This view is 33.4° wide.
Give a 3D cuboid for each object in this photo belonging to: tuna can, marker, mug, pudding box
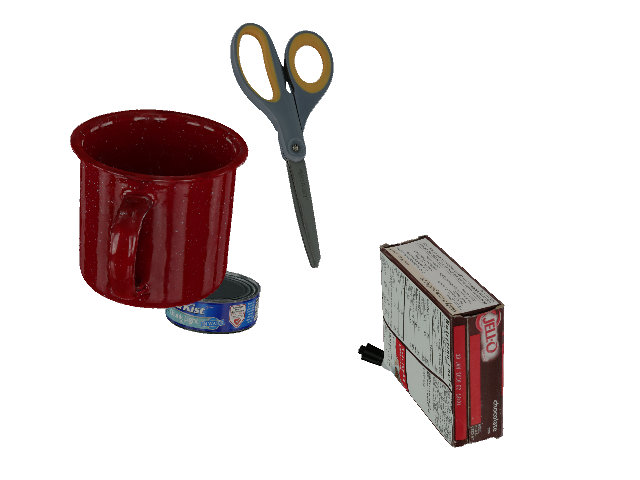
[{"bbox_3d":[-0.099,0.055,0.973,0.086,0.034,0.086,5,16,-2],"label":"tuna can"},{"bbox_3d":[0.096,0.137,1.112,0.121,0.020,0.020,23,5,11],"label":"marker"},{"bbox_3d":[-0.090,-0.011,0.568,0.093,0.081,0.117,8,27,1],"label":"mug"},{"bbox_3d":[0.073,0.059,0.658,0.039,0.090,0.114,-11,25,-17],"label":"pudding box"}]

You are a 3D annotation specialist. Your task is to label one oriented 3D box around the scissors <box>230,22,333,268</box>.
[{"bbox_3d":[-0.009,-0.086,0.863,0.096,0.202,0.016,-24,-1,-27],"label":"scissors"}]
